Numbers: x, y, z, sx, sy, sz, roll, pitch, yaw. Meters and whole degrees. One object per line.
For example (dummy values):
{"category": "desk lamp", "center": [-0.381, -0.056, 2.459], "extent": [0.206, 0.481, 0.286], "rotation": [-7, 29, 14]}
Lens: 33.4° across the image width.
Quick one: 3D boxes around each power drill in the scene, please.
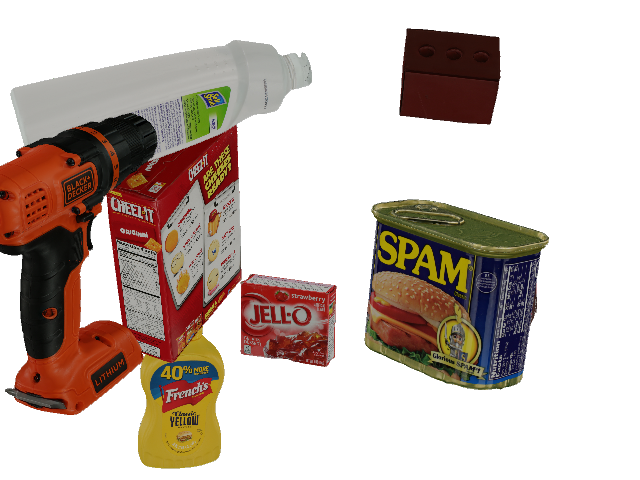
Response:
{"category": "power drill", "center": [-0.170, 0.013, 0.759], "extent": [0.057, 0.188, 0.184], "rotation": [9, 24, 25]}

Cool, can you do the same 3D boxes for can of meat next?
{"category": "can of meat", "center": [0.073, 0.029, 0.604], "extent": [0.057, 0.084, 0.102], "rotation": [-9, 20, -41]}

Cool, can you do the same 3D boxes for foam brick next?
{"category": "foam brick", "center": [0.105, -0.133, 0.866], "extent": [0.078, 0.053, 0.051], "rotation": [6, -40, 2]}

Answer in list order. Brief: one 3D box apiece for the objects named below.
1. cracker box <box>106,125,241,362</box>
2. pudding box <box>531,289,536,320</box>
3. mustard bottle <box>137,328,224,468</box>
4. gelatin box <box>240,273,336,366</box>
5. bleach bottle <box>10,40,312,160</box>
{"category": "cracker box", "center": [-0.152, -0.004, 1.139], "extent": [0.072, 0.214, 0.164], "rotation": [15, 39, 19]}
{"category": "pudding box", "center": [0.156, 0.037, 1.054], "extent": [0.114, 0.039, 0.090], "rotation": [20, -30, 24]}
{"category": "mustard bottle", "center": [-0.160, 0.167, 1.235], "extent": [0.096, 0.192, 0.058], "rotation": [0, 17, -16]}
{"category": "gelatin box", "center": [-0.031, 0.074, 0.998], "extent": [0.089, 0.073, 0.030], "rotation": [7, 17, 18]}
{"category": "bleach bottle", "center": [-0.129, -0.113, 0.917], "extent": [0.250, 0.068, 0.102], "rotation": [-16, -31, -13]}
